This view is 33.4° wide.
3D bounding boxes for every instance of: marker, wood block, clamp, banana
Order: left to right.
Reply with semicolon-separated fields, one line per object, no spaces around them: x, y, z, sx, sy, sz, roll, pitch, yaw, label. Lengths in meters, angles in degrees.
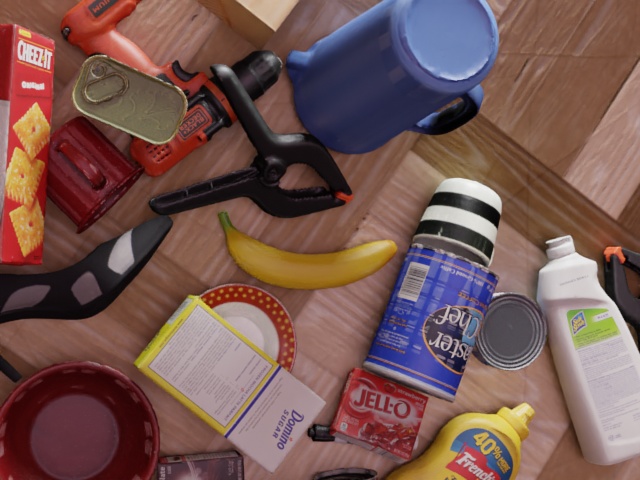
-0.054;-0.084;1.087;0.209;0.036;0.165;10;114;-27;clamp
-0.030;-0.312;1.103;0.090;0.091;0.206;37;80;-10;wood block
-0.014;0.019;1.124;0.197;0.037;0.069;10;87;-14;banana
0.046;0.211;1.143;0.121;0.020;0.020;7;87;-14;marker
0.376;0.086;1.222;0.171;0.039;0.120;44;73;-5;clamp

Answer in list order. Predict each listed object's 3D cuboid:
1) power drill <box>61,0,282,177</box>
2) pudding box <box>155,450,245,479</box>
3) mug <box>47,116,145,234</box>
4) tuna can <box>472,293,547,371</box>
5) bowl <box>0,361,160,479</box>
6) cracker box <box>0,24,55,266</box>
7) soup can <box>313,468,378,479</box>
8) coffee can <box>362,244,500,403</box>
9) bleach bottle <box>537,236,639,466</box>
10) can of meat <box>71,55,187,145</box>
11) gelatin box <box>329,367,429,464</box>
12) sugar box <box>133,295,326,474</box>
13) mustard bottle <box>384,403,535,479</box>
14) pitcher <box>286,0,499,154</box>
-0.155;-0.185;1.083;0.184;0.057;0.187;-40;98;-12;power drill
-0.122;0.275;1.088;0.090;0.039;0.113;-2;89;-15;pudding box
-0.231;-0.067;1.034;0.081;0.117;0.093;45;81;-4;mug
0.204;0.101;1.179;0.086;0.034;0.086;0;88;-14;tuna can
-0.241;0.198;1.052;0.162;0.055;0.162;0;88;-14;bowl
-0.336;-0.086;0.993;0.164;0.072;0.214;2;87;21;cracker box
0.030;0.295;1.112;0.068;0.069;0.102;-4;90;-15;soup can
0.117;0.087;1.122;0.102;0.103;0.140;23;83;-13;coffee can
0.309;0.117;1.192;0.102;0.068;0.251;-17;90;-16;bleach bottle
-0.181;-0.130;1.008;0.102;0.084;0.057;23;90;-13;can of meat
0.062;0.185;1.128;0.089;0.030;0.073;24;66;-7;gelatin box
-0.090;0.145;1.075;0.176;0.048;0.093;42;79;-14;sugar box
0.158;0.244;1.151;0.191;0.058;0.096;-40;98;-13;mustard bottle
0.082;-0.166;1.049;0.149;0.243;0.145;-23;93;-21;pitcher
